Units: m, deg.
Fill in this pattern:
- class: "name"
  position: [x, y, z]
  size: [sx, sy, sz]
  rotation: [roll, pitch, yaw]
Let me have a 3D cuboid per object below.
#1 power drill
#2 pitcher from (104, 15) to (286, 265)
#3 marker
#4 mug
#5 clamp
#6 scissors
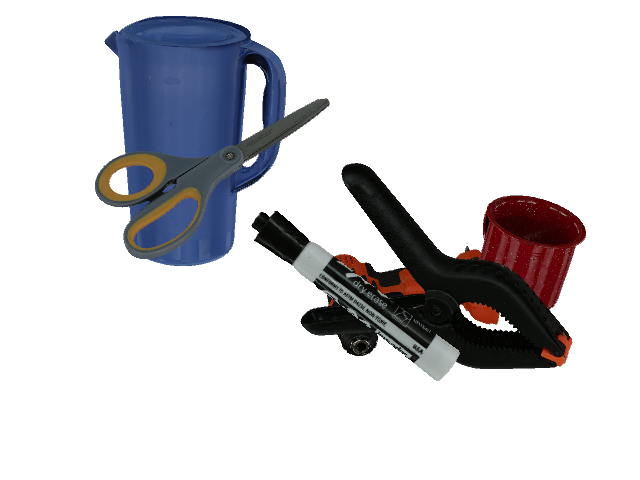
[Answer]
- class: "power drill"
  position: [0.101, 0.065, 1.192]
  size: [0.187, 0.057, 0.184]
  rotation: [-4, 28, -4]
- class: "pitcher"
  position: [-0.130, -0.100, 1.089]
  size: [0.144, 0.243, 0.149]
  rotation: [-11, 27, -28]
- class: "marker"
  position: [0.016, 0.026, 0.530]
  size: [0.121, 0.020, 0.020]
  rotation: [37, 1, 1]
- class: "mug"
  position: [0.188, 0.009, 1.013]
  size: [0.093, 0.081, 0.117]
  rotation: [-7, 35, -26]
- class: "clamp"
  position: [0.089, 0.035, 0.802]
  size: [0.210, 0.165, 0.036]
  rotation: [18, 38, 15]
- class: "scissors"
  position: [-0.089, -0.068, 0.820]
  size: [0.096, 0.201, 0.016]
  rotation: [35, -26, 13]
